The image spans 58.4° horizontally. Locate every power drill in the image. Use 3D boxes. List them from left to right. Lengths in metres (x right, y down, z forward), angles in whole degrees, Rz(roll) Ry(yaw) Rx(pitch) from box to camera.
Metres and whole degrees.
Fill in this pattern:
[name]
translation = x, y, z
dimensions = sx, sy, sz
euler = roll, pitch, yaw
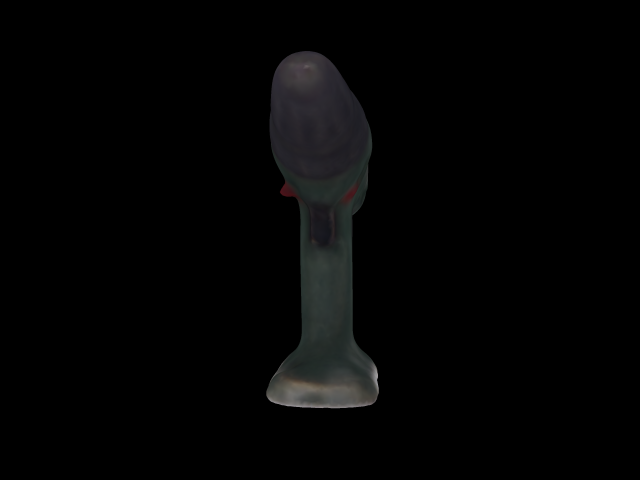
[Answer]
[power drill]
translation = 0.004, 0.001, 0.400
dimensions = 0.075, 0.208, 0.230
euler = 0, 2, 4
